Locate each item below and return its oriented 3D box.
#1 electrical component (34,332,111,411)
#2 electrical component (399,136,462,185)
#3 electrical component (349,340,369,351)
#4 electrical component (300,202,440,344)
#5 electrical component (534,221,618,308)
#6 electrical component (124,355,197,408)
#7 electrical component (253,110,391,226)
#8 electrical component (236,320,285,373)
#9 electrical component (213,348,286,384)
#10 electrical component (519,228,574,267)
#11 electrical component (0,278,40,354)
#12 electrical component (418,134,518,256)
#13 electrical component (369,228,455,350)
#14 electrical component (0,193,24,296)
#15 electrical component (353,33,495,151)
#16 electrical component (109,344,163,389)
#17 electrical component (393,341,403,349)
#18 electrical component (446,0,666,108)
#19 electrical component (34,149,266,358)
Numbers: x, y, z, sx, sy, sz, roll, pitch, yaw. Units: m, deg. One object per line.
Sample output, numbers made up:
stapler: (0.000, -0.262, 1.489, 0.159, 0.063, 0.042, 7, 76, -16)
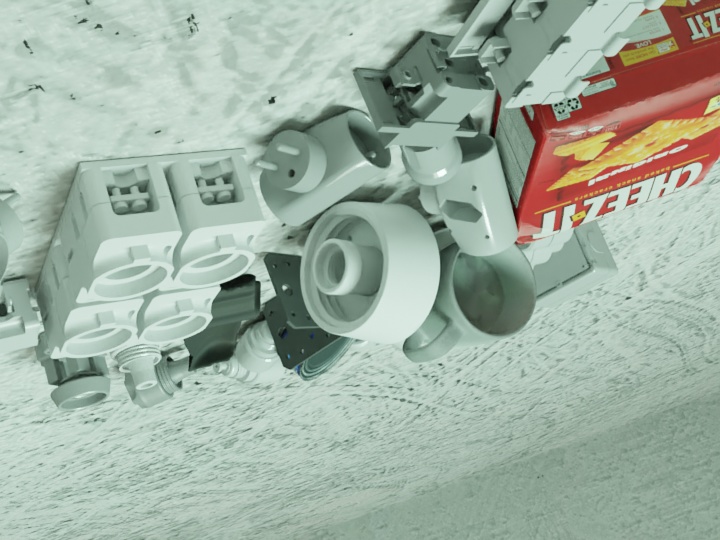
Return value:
electrical component: (-0.230, 0.081, 0.870, 0.048, 0.055, 0.066, -25, 161, 16)
electrical component: (0.045, -0.083, 0.713, 0.040, 0.040, 0.046, -22, 156, 6)
electrical component: (-0.004, 0.058, 1.058, 0.044, 0.044, 0.065, -19, 166, -2)
electrical component: (0.000, 0.000, 0.802, 0.060, 0.108, 0.108, 7, 148, -42)
electrical component: (0.192, -0.004, 1.043, 0.096, 0.061, 0.061, -32, 158, 33)
electrical component: (-0.181, 0.098, 0.987, 0.062, 0.043, 0.043, -23, 161, 6)
electrical component: (-0.033, -0.066, 0.675, 0.077, 0.043, 0.079, -31, 158, 30)
electrical component: (-0.088, 0.066, 0.994, 0.040, 0.040, 0.078, -10, 159, -27)
electrical component: (-0.108, 0.091, 1.044, 0.078, 0.040, 0.040, 0, 153, -44)
electrical component: (0.155, -0.031, 0.946, 0.074, 0.052, 0.138, -13, 161, -20)
electrical component: (-0.255, 0.035, 0.740, 0.064, 0.042, 0.081, -12, 160, -25)
electrical component: (0.071, -0.056, 0.778, 0.079, 0.077, 0.043, 13, -137, 42)
electrical component: (0.053, 0.010, 0.931, 0.121, 0.078, 0.063, -19, -169, -1)
electrical component: (-0.217, -0.017, 0.607, 0.079, 0.044, 0.077, -50, 155, -51)
electrical component: (0.042, -0.106, 0.640, 0.081, 0.042, 0.064, -4, 154, -41)
electrical component: (-0.179, 0.064, 0.863, 0.043, 0.062, 0.043, -18, 161, -6)
electrical component: (0.061, 0.031, 1.009, 0.095, 0.053, 0.059, -32, 160, 8)
electrical component: (0.110, -0.143, 0.571, 0.079, 0.063, 0.121, -10, 159, -26)
electrical component: (-0.144, -0.002, 0.715, 0.105, 0.060, 0.186, -9, 159, -29)
